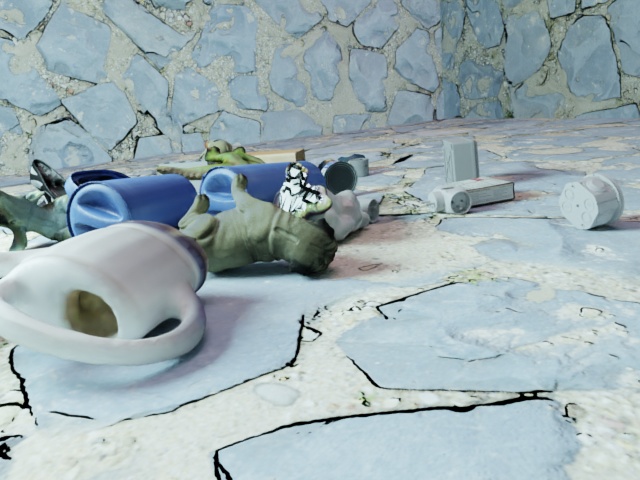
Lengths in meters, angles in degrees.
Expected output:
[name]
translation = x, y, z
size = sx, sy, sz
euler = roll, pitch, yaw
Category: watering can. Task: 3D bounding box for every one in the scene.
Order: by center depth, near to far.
[watering can]
translation = -0.273, 0.038, 0.564
size = 0.348, 0.102, 0.227
euler = 16, 21, 11

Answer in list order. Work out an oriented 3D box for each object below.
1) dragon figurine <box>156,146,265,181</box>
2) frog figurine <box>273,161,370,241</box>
[dragon figurine]
translation = -0.163, -0.153, 1.263
size = 0.244, 0.120, 0.413
euler = 17, 20, 35
[frog figurine]
translation = 0.003, -0.044, 0.866
size = 0.139, 0.123, 0.157
euler = 26, -3, 37
